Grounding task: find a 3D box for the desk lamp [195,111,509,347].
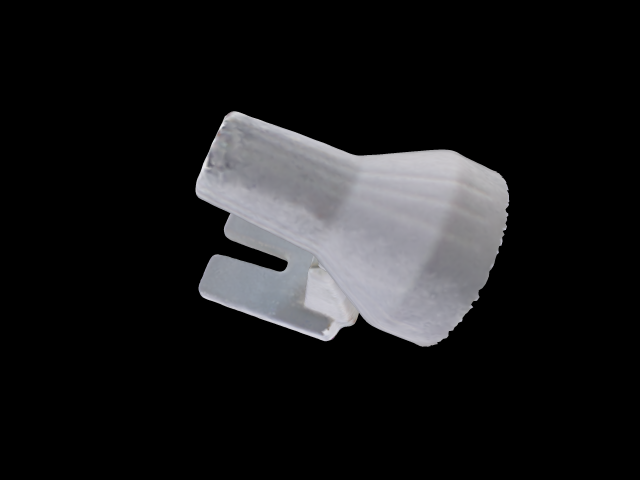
[{"bbox_3d":[0.004,0.001,0.400,0.203,0.213,0.118,17,68,7],"label":"desk lamp"}]
